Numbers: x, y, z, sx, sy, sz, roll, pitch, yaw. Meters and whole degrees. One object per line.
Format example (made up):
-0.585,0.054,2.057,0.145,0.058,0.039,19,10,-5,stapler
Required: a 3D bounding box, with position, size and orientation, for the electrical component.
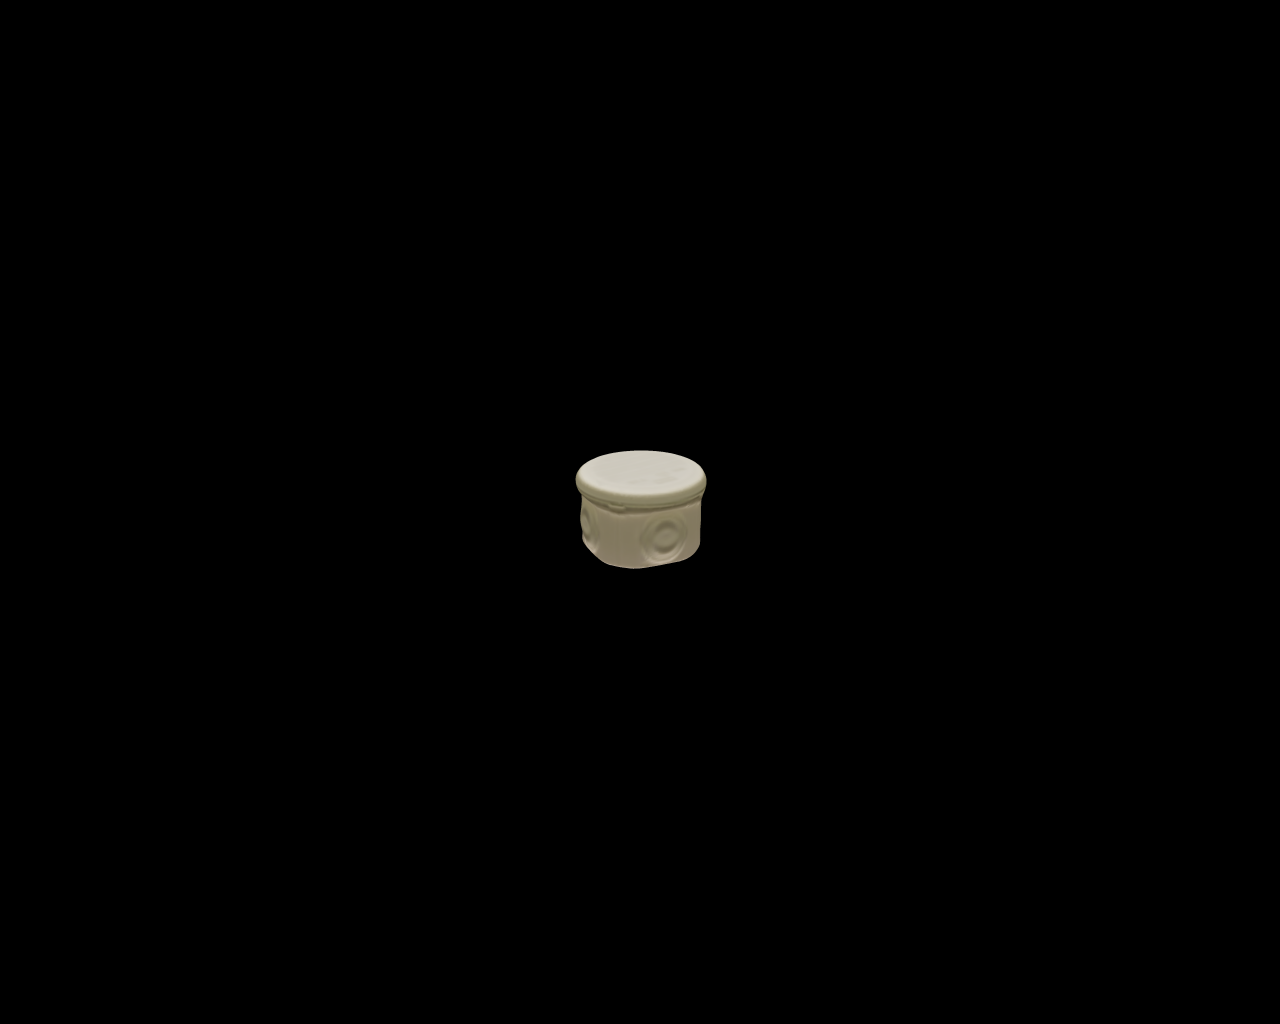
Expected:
0.001,-0.003,0.650,0.080,0.050,0.080,0,23,0,electrical component
